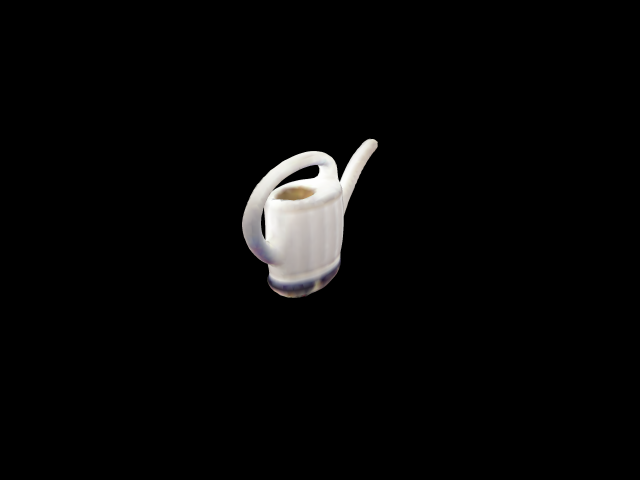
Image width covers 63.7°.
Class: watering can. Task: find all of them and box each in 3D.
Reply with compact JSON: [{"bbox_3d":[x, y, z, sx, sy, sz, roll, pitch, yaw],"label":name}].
[{"bbox_3d":[0.003,-0.043,0.850,0.104,0.220,0.352,16,29,33],"label":"watering can"}]
